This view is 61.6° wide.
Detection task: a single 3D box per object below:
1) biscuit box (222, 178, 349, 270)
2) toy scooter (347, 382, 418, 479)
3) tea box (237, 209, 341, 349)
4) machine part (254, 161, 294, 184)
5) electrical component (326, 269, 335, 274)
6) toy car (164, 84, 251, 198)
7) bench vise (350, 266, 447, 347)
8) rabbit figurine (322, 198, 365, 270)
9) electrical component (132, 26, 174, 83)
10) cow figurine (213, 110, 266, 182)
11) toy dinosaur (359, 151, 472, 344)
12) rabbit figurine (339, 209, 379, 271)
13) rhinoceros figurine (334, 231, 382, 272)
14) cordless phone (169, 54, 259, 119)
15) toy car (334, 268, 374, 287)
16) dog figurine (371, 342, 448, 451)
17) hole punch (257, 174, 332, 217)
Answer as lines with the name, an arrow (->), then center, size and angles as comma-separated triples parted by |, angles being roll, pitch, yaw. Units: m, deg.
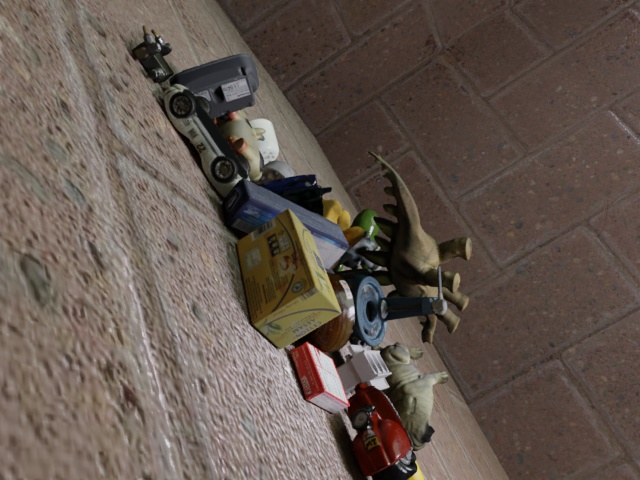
biscuit box -> -0.051, -0.022, 0.833 | 0.202, 0.059, 0.063 | 26, 26, -33
toy scooter -> 0.079, 0.262, 0.743 | 0.135, 0.075, 0.183 | 61, 6, 17
tea box -> -0.046, 0.047, 0.716 | 0.068, 0.098, 0.170 | 50, 13, -39
machine part -> -0.094, -0.115, 1.069 | 0.079, 0.079, 0.243 | 57, 9, -9
electrical component -> -0.008, 0.074, 0.912 | 0.047, 0.075, 0.119 | 54, 14, -25
toy car -> -0.175, -0.154, 0.841 | 0.201, 0.056, 0.073 | 56, 15, -2
bench vise -> 0.114, 0.123, 0.953 | 0.223, 0.241, 0.129 | 13, 71, -57
rabbit figurine -> -0.002, -0.003, 1.051 | 0.122, 0.162, 0.173 | 50, -17, 44
electrical component -> -0.265, -0.296, 0.863 | 0.078, 0.045, 0.102 | 55, 9, -11
cow figurine -> -0.147, -0.179, 0.982 | 0.127, 0.085, 0.195 | 51, 14, -47
toy dinosaur -> 0.178, 0.039, 1.016 | 0.105, 0.199, 0.470 | -53, 145, -39
rabbit figurine -> 0.075, -0.006, 1.327 | 0.121, 0.170, 0.159 | 44, 15, -55
rhinoceros figurine -> 0.062, 0.013, 1.178 | 0.190, 0.112, 0.073 | 38, 32, -30
cordless phone -> -0.184, -0.288, 0.954 | 0.184, 0.147, 0.088 | -110, -178, -58
toy car -> 0.080, 0.133, 1.157 | 0.161, 0.109, 0.103 | 65, 23, -53
dog figurine -> 0.143, 0.284, 0.999 | 0.172, 0.121, 0.190 | 27, 21, 16
hole punch -> -0.057, -0.061, 0.901 | 0.092, 0.142, 0.115 | -112, -164, -45
